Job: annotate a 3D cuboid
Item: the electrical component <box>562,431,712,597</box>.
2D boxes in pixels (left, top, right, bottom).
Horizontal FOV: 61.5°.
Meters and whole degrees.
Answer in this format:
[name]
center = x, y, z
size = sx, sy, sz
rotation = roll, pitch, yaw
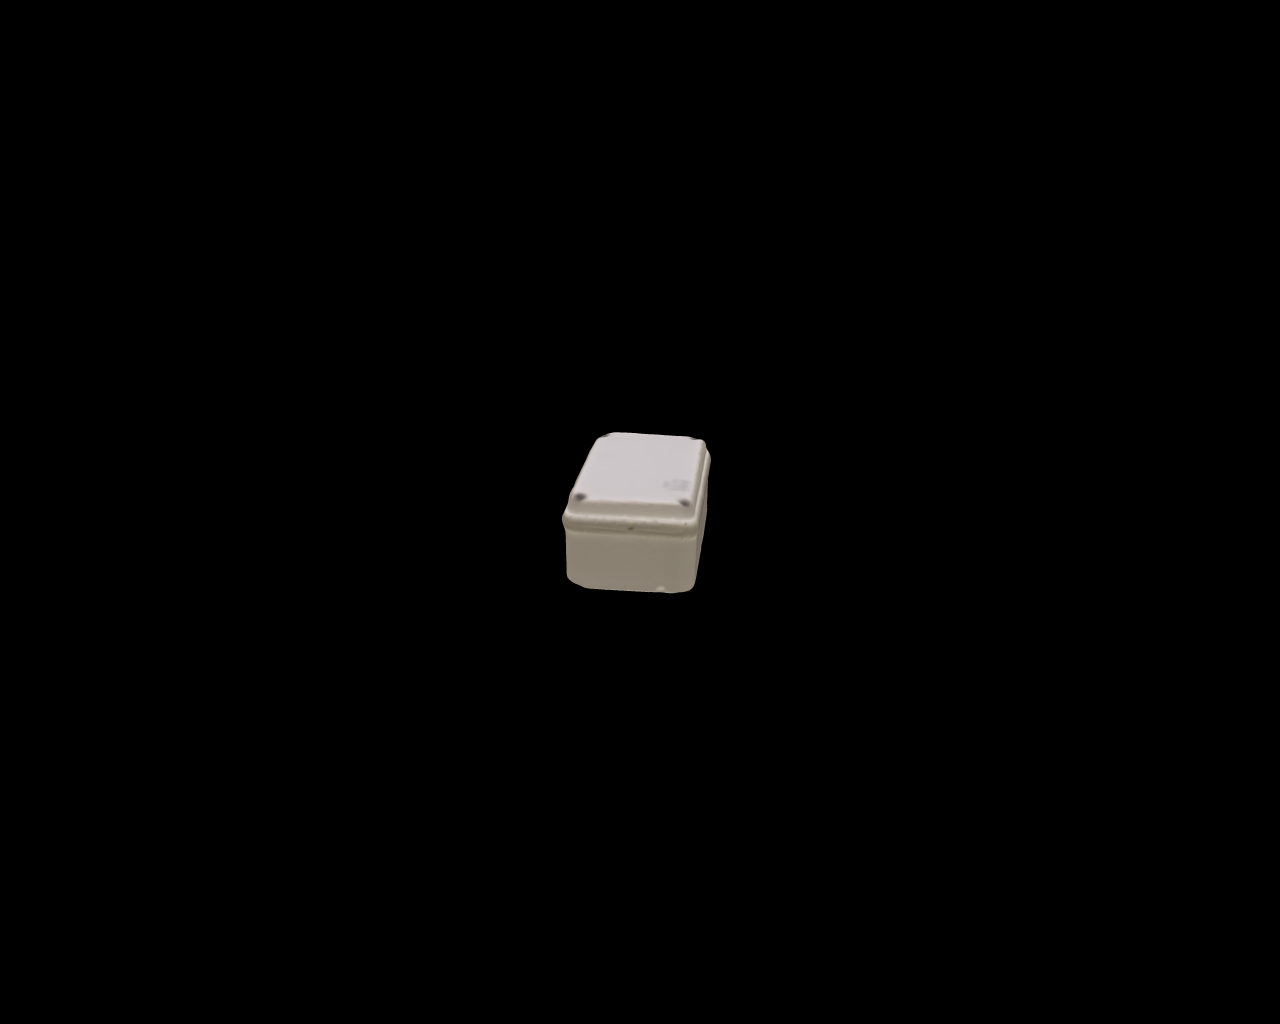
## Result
[electrical component]
center = 0.001, -0.003, 0.650
size = 0.078, 0.057, 0.113
rotation = 3, 26, 7
